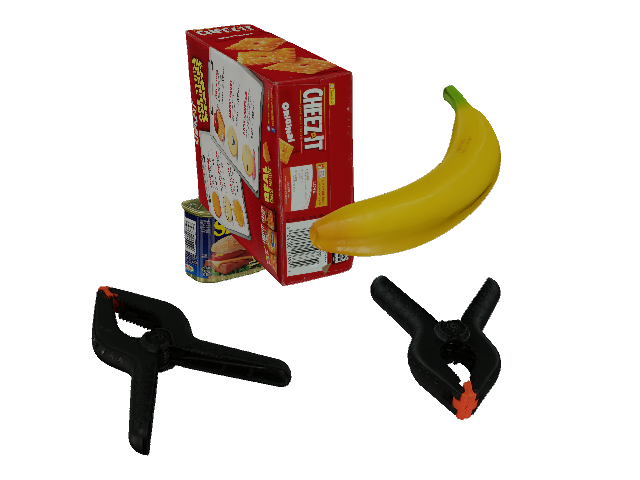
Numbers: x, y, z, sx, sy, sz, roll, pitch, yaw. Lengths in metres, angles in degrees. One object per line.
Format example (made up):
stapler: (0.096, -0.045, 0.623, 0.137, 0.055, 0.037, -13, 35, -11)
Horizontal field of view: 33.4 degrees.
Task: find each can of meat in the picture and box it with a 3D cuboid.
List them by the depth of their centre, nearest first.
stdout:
can of meat: (-0.105, -0.004, 1.206, 0.101, 0.084, 0.058, -12, 23, -38)

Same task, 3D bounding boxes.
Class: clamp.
clamp: (0.121, 0.084, 0.933, 0.120, 0.039, 0.171, -9, 40, -10)
clamp: (-0.139, 0.103, 0.990, 0.164, 0.036, 0.210, -16, 39, -29)

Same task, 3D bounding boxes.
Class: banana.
banana: (0.068, -0.035, 0.682, 0.070, 0.037, 0.197, 25, 42, 19)

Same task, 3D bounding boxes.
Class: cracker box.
cracker box: (-0.044, -0.080, 0.888, 0.072, 0.164, 0.214, -11, 24, -21)
